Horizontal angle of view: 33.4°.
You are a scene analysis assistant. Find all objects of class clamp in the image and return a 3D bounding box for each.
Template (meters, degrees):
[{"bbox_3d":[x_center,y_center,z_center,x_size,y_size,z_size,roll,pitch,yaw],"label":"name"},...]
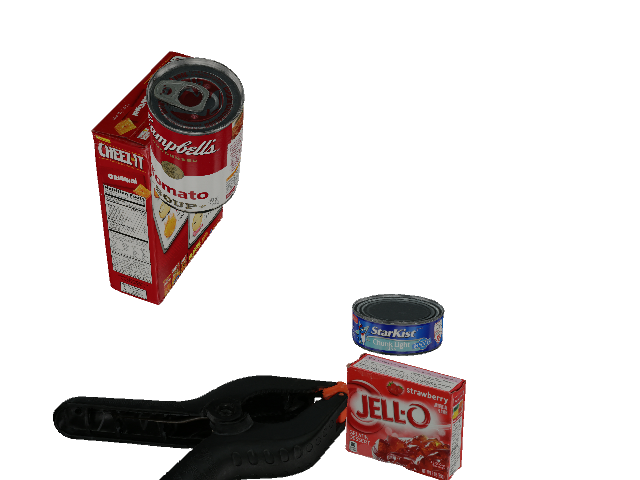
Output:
[{"bbox_3d":[-0.056,0.117,0.599,0.171,0.039,0.120,-8,35,-19],"label":"clamp"}]

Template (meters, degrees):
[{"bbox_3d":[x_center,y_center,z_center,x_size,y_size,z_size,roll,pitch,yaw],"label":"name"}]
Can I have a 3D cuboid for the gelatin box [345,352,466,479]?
[{"bbox_3d":[0.062,0.131,0.795,0.089,0.073,0.030,12,22,30],"label":"gelatin box"}]

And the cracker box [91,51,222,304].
[{"bbox_3d":[-0.167,-0.066,1.131,0.072,0.214,0.164,16,43,14],"label":"cracker box"}]

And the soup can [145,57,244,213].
[{"bbox_3d":[-0.091,-0.074,0.777,0.068,0.068,0.102,0,-32,-7],"label":"soup can"}]

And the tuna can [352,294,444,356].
[{"bbox_3d":[0.072,0.078,0.996,0.086,0.034,0.086,1,14,0],"label":"tuna can"}]
